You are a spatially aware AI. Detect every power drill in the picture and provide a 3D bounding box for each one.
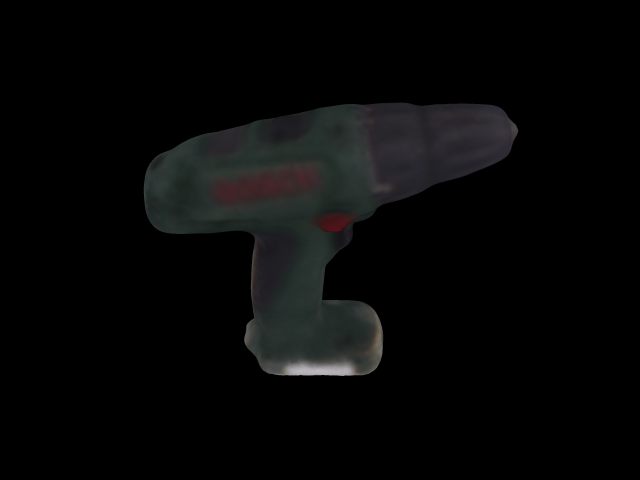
[{"bbox_3d":[0.004,0.001,0.400,0.229,0.208,0.075,0,39,0],"label":"power drill"}]
